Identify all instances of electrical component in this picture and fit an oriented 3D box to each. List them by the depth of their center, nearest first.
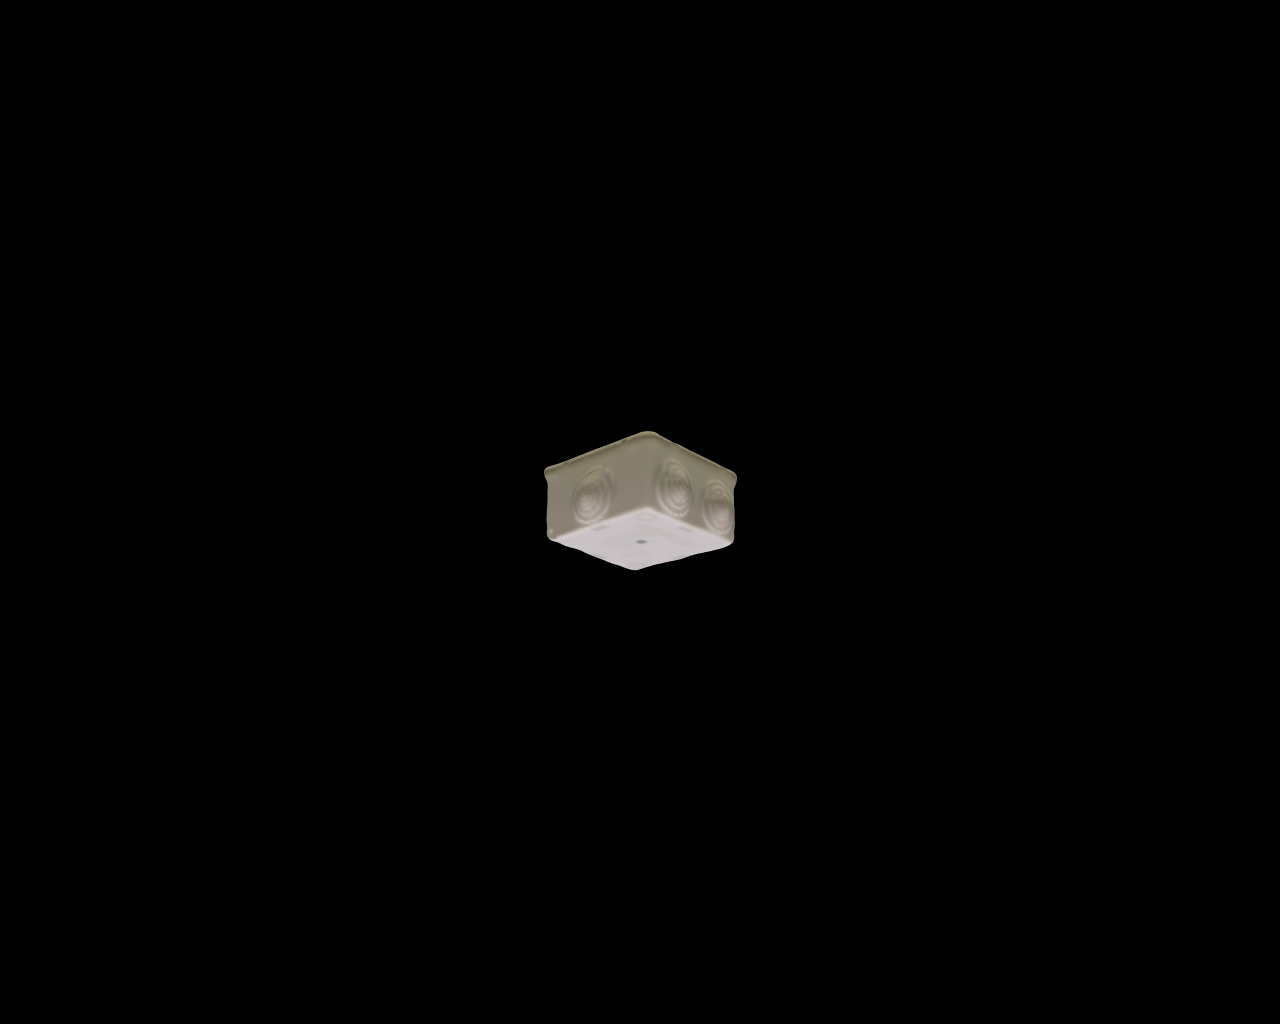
[{"bbox_3d":[0.001,-0.003,0.650,0.099,0.048,0.099,-17,-27,37],"label":"electrical component"}]
